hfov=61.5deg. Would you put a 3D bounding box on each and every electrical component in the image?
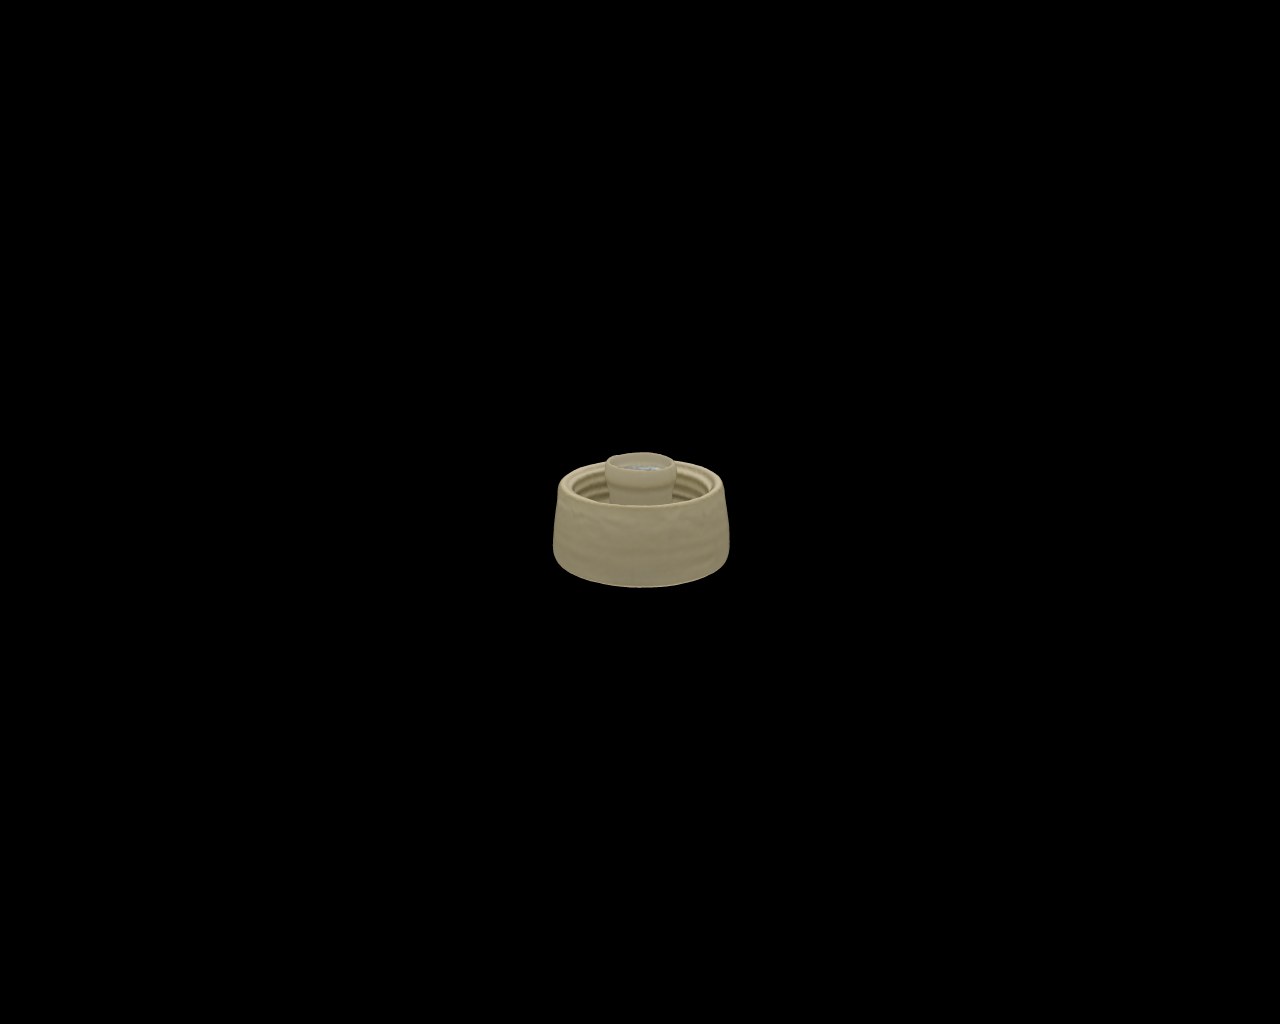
[{"bbox_3d":[0.001,-0.003,0.650,0.108,0.060,0.108,0,19,0],"label":"electrical component"}]
